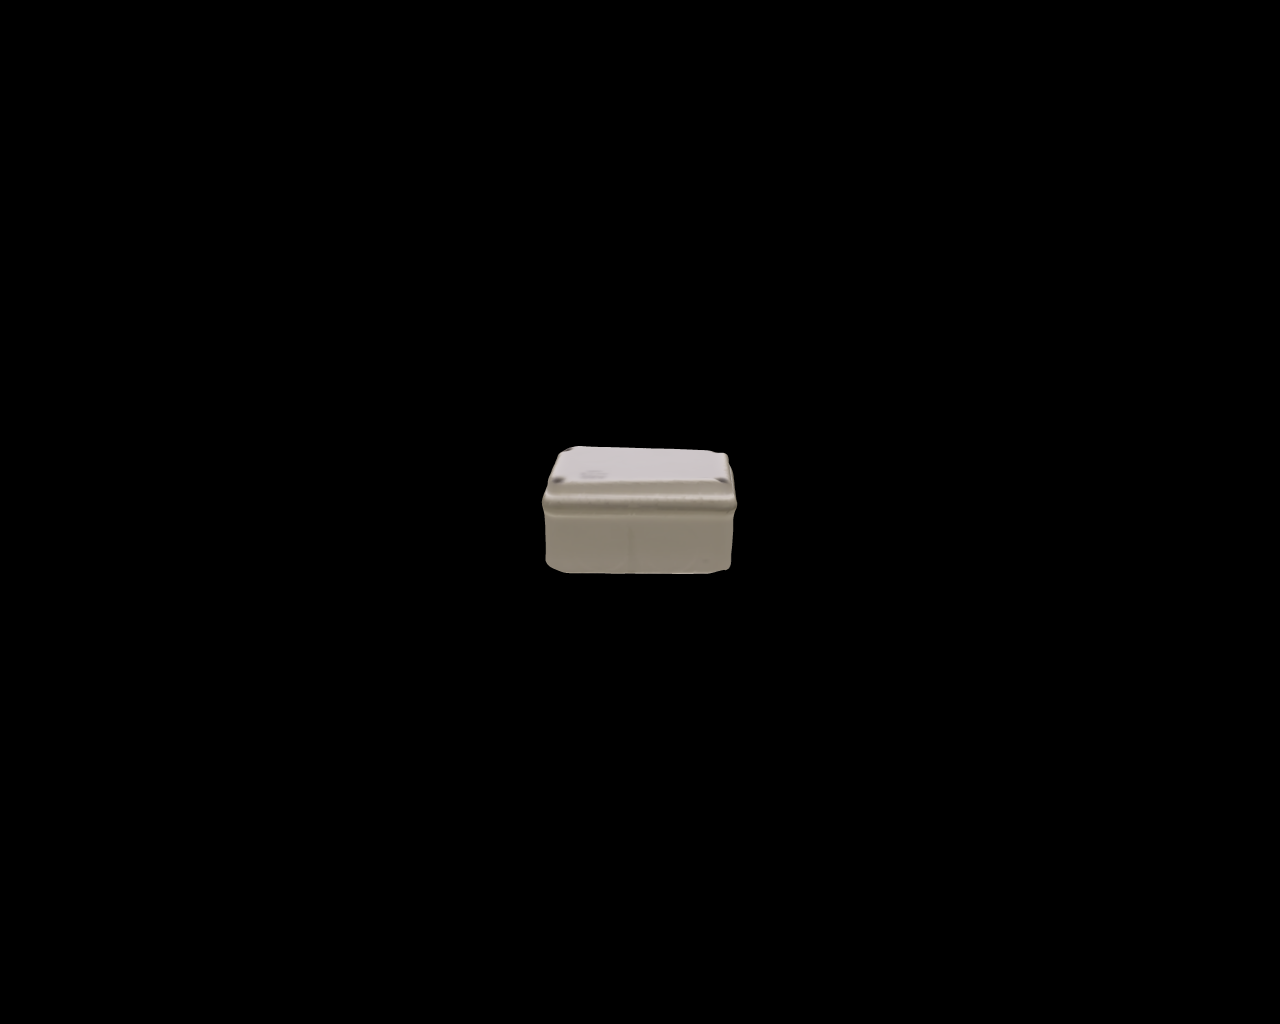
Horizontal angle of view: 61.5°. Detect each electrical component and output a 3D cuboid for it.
[{"bbox_3d":[0.001,-0.003,0.650,0.113,0.057,0.078,1,20,2],"label":"electrical component"}]
